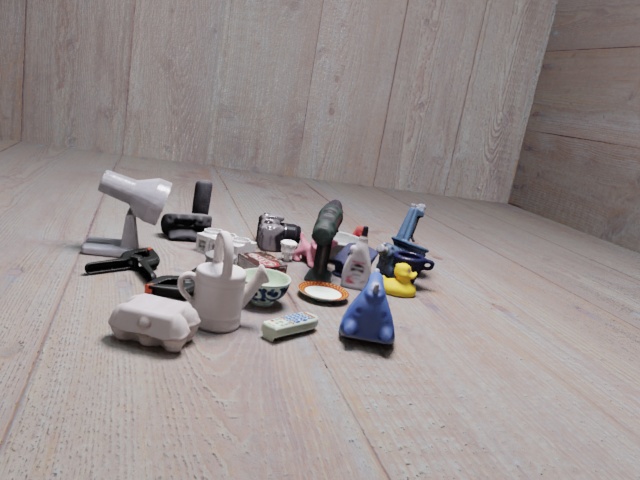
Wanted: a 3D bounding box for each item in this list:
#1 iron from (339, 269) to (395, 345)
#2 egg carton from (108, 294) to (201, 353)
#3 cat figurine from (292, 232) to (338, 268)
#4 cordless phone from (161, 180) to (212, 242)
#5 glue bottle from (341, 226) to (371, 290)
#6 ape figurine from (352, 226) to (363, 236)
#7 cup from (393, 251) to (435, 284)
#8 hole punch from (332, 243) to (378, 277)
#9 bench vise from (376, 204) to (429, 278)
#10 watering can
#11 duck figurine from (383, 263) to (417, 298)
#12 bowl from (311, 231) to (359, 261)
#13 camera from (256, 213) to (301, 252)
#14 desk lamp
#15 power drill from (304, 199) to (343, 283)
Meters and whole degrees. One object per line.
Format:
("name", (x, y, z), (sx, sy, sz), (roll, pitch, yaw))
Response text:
("iron", (0.113, 0.130, 1.253), (0.118, 0.141, 0.258), (11, 14, 3))
("egg carton", (-0.299, 0.149, 1.039), (0.150, 0.069, 0.107), (11, 14, 7))
("cat figurine", (-0.013, 0.017, 1.673), (0.127, 0.118, 0.067), (20, 17, 36))
("cordless phone", (-0.393, -0.094, 1.713), (0.148, 0.185, 0.093), (2, 16, -28))
("glue bottle", (0.106, 0.046, 1.521), (0.078, 0.173, 0.037), (10, 14, 0))
("ape figurine", (0.127, -0.002, 1.902), (0.075, 0.092, 0.078), (22, 18, 41))
("cup", (0.259, 0.089, 1.621), (0.117, 0.095, 0.092), (11, 14, 4))
("hole punch", (0.100, 0.062, 1.625), (0.108, 0.091, 0.101), (17, 16, 28))
("bench vise", (0.259, 0.002, 1.708), (0.121, 0.220, 0.208), (16, 15, 25))
("watering can", (-0.191, 0.076, 1.145), (0.173, 0.194, 0.100), (-3, 19, -43))
("duck figurine", (0.214, 0.103, 1.548), (0.104, 0.086, 0.077), (9, 14, -3))
("bowl", (0.049, 0.024, 1.780), (0.167, 0.075, 0.167), (9, 14, -2))
("camera", (-0.127, -0.027, 1.806), (0.137, 0.101, 0.143), (6, 14, -14))
("desk lamp", (-0.492, -0.066, 1.471), (0.203, 0.213, 0.117), (6, 14, -16))
("power drill", (0.014, 0.006, 1.546), (0.075, 0.208, 0.230), (11, 14, 5))
